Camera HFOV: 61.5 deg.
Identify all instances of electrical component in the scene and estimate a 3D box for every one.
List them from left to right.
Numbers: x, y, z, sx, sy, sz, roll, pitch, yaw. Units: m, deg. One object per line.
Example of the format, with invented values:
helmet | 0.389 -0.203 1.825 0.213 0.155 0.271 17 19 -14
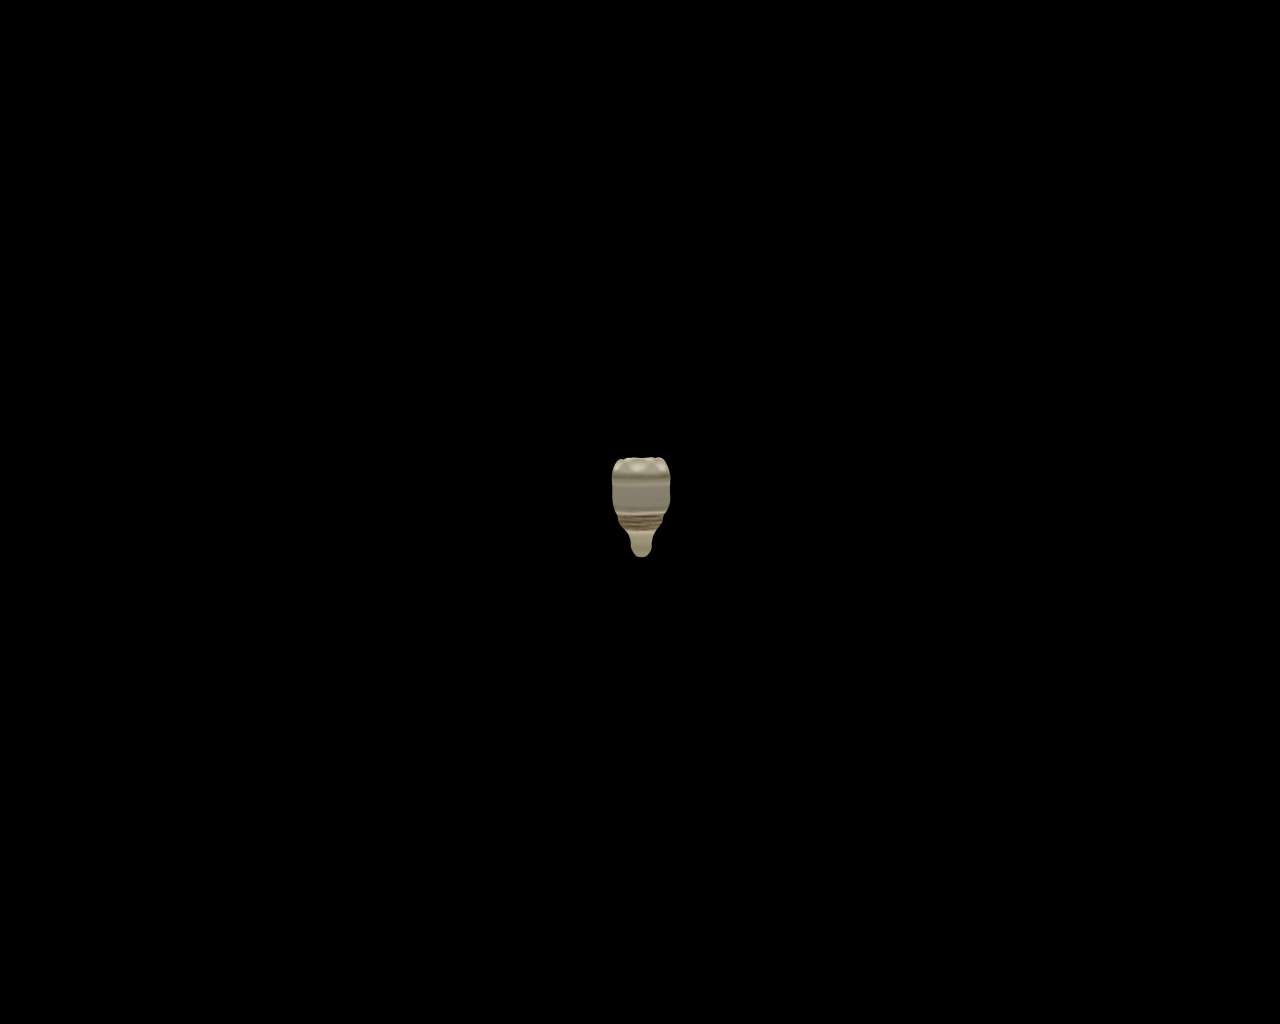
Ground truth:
electrical component | 0.001 -0.003 0.650 0.035 0.061 0.035 0 5 0
